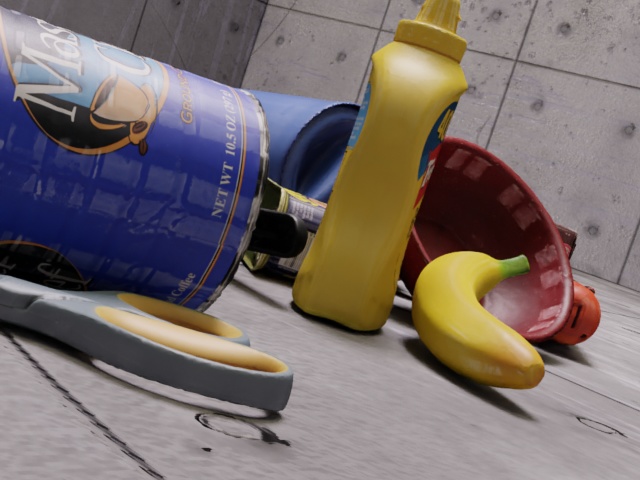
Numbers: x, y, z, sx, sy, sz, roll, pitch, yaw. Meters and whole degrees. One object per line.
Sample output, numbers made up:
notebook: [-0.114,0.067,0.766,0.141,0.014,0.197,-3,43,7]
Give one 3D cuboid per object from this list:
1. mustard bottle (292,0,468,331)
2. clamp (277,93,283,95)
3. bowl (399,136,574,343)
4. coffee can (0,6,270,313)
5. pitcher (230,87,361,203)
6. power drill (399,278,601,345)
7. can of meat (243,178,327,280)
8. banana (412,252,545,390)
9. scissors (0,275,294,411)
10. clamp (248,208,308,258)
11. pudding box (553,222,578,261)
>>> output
mustard bottle: [0.040,-0.047,0.609,0.058,0.192,0.096,19,5,7]
clamp: [0.002,-0.116,1.111,0.171,0.039,0.120,22,6,-26]
bowl: [0.102,0.009,0.746,0.161,0.162,0.055,15,-38,-35]
coffee can: [-0.106,-0.033,0.426,0.140,0.103,0.103,16,5,-28]
pitcher: [-0.075,-0.071,0.945,0.243,0.145,0.149,18,-9,41]
power drill: [0.131,0.032,0.878,0.187,0.057,0.184,18,0,5]
can of meat: [-0.005,0.001,0.724,0.084,0.057,0.102,20,5,-14]
banana: [0.084,0.038,0.595,0.070,0.037,0.197,-13,14,12]
scissors: [-0.105,0.018,0.372,0.202,0.016,0.096,19,3,2]
clamp: [-0.104,-0.019,0.667,0.164,0.036,0.210,9,3,-12]
pudding box: [0.152,-0.008,0.916,0.113,0.039,0.090,22,-4,-5]
